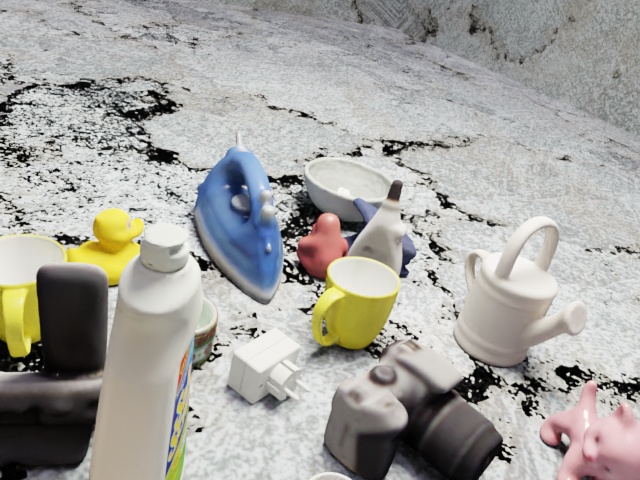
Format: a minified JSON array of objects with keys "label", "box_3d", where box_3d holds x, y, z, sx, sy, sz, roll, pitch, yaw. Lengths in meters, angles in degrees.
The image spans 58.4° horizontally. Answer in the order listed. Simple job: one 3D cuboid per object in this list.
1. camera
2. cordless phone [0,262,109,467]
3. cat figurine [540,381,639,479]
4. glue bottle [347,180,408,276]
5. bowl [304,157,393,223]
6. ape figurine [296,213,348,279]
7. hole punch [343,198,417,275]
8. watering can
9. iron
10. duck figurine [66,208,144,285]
[{"label":"camera","box_3d":[0.100,0.173,0.556,0.136,0.101,0.144,35,35,32]},{"label":"cordless phone","box_3d":[-0.239,0.089,0.460,0.148,0.185,0.094,2,31,-21]},{"label":"cat figurine","box_3d":[0.287,0.200,0.577,0.067,0.118,0.127,12,29,-5]},{"label":"glue bottle","box_3d":[0.085,-0.003,0.782,0.078,0.173,0.037,22,30,14]},{"label":"bowl","box_3d":[0.046,-0.078,0.997,0.167,0.075,0.167,11,29,-6]},{"label":"ape figurine","box_3d":[0.008,0.003,0.820,0.078,0.092,0.076,8,29,-11]},{"label":"hole punch","box_3d":[0.095,-0.008,0.881,0.101,0.091,0.108,4,31,-18]},{"label":"watering can","box_3d":[0.255,0.061,0.727,0.172,0.194,0.101,30,33,26]},{"label":"iron","box_3d":[-0.097,-0.044,0.803,0.119,0.141,0.257,0,32,-25]},{"label":"duck figurine","box_3d":[-0.261,0.003,0.702,0.105,0.086,0.077,-16,41,-42]}]
